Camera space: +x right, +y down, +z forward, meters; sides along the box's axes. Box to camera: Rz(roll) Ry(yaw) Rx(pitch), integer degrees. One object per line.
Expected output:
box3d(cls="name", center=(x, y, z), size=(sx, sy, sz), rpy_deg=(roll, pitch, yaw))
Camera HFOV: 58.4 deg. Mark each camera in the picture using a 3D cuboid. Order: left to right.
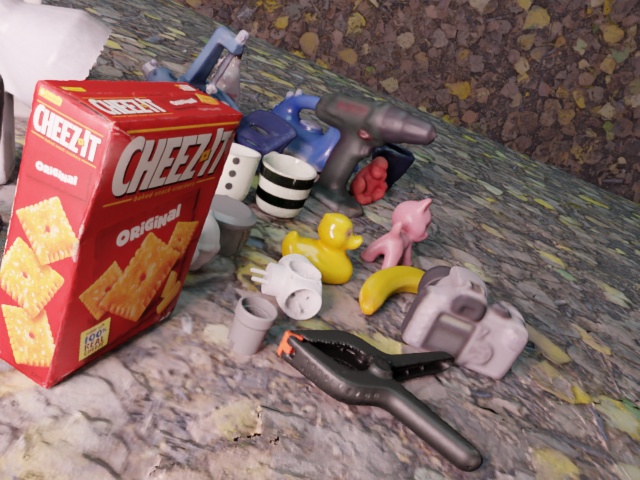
box3d(cls="camera", center=(0.183, 0.085, 0.734), size=(0.143, 0.101, 0.137), rpy_deg=(22, 22, -6))

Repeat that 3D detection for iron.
box3d(cls="iron", center=(-0.025, -0.237, 1.184), size=(0.257, 0.141, 0.119), rpy_deg=(37, 25, 27))

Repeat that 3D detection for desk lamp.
box3d(cls="desk lamp", center=(-0.347, -0.168, 0.606), size=(0.204, 0.213, 0.117), rpy_deg=(14, 24, -24))

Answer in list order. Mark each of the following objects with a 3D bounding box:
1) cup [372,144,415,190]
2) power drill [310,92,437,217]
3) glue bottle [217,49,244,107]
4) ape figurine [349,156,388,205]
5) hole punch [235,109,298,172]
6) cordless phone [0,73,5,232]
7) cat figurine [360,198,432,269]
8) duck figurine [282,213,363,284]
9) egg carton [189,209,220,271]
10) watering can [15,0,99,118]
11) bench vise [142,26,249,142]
box3d(cls="cup", center=(0.139, -0.158, 1.238), size=(0.091, 0.095, 0.118), rpy_deg=(39, 26, 32))
box3d(cls="power drill", center=(0.071, -0.151, 1.001), size=(0.229, 0.208, 0.076), rpy_deg=(36, 25, 26))
box3d(cls="glue bottle", center=(-0.182, -0.300, 1.122), size=(0.037, 0.173, 0.078), rpy_deg=(34, 24, 21))
box3d(cls="ape figurine", center=(0.102, -0.120, 1.117), size=(0.078, 0.092, 0.076), rpy_deg=(15, 24, -21))
box3d(cls="hole punch", center=(-0.109, -0.183, 1.044), size=(0.108, 0.091, 0.101), rpy_deg=(33, 24, 20))
box3d(cls="cordless phone", center=(-0.326, -0.073, 0.454), size=(0.148, 0.185, 0.094), rpy_deg=(17, 23, -17))
box3d(cls="cat figurine", center=(0.130, -0.017, 0.884), size=(0.067, 0.118, 0.128), rpy_deg=(32, 23, 18))
box3d(cls="duck figurine", center=(0.007, 0.003, 0.757), size=(0.105, 0.086, 0.077), rpy_deg=(19, 23, -14))
box3d(cls="egg carton", center=(-0.186, -0.018, 0.628), size=(0.150, 0.069, 0.107), rpy_deg=(29, 23, 11))
box3d(cls="watering can", center=(-0.412, -0.282, 0.818), size=(0.173, 0.194, 0.100), rpy_deg=(-3, 35, -49))
box3d(cls="bench vise", center=(-0.211, -0.264, 0.951), size=(0.207, 0.219, 0.121), rpy_deg=(24, 22, 0))
